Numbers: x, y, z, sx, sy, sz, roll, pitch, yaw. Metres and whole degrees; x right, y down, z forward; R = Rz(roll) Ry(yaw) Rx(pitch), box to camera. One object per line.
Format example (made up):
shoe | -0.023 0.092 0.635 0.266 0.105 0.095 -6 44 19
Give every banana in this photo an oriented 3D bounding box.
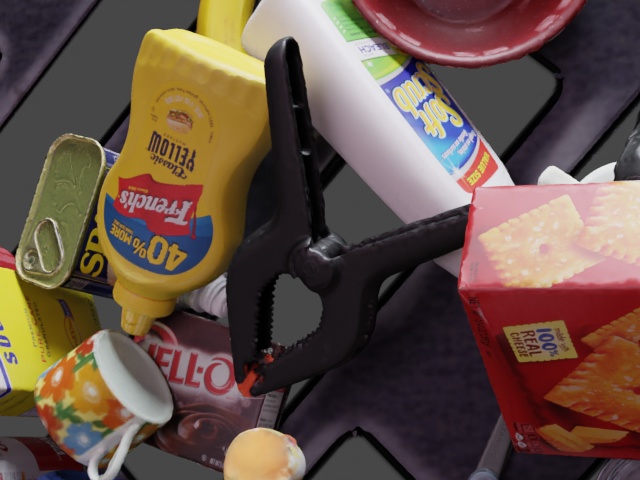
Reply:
banana | -0.049 -0.174 0.749 0.069 0.037 0.198 8 84 8

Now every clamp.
clamp | -0.004 0.001 0.609 0.164 0.036 0.210 41 118 8

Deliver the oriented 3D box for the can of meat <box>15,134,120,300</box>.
can of meat | -0.148 -0.011 0.728 0.058 0.083 0.102 15 86 37

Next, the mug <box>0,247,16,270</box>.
mug | -0.267 0.047 0.776 0.093 0.081 0.117 -30 70 16

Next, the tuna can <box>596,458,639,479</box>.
tuna can | 0.191 0.149 0.579 0.086 0.033 0.086 -5 78 23

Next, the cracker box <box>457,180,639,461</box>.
cracker box | 0.187 0.046 0.509 0.214 0.164 0.072 0 53 21

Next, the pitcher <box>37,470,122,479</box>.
pitcher | -0.145 0.276 0.662 0.145 0.149 0.243 6 78 49

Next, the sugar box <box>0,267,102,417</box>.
sugar box | -0.208 0.065 0.693 0.048 0.176 0.093 -28 70 17

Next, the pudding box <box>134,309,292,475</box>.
pudding box | -0.077 0.098 0.705 0.114 0.039 0.090 15 86 26

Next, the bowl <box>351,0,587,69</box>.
bowl | 0.091 -0.184 0.659 0.162 0.055 0.162 0 92 4

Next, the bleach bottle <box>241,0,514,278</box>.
bleach bottle | 0.062 -0.056 0.651 0.251 0.102 0.068 51 125 17

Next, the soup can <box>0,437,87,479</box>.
soup can | -0.214 0.166 0.718 0.069 0.102 0.068 -5 78 24

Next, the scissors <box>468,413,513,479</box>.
scissors | 0.106 0.163 0.622 0.096 0.016 0.201 40 86 8

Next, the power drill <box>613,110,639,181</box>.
power drill | 0.257 -0.046 0.531 0.188 0.057 0.184 26 52 20

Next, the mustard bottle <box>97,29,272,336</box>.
mustard bottle | -0.089 -0.026 0.662 0.096 0.058 0.192 26 110 17
